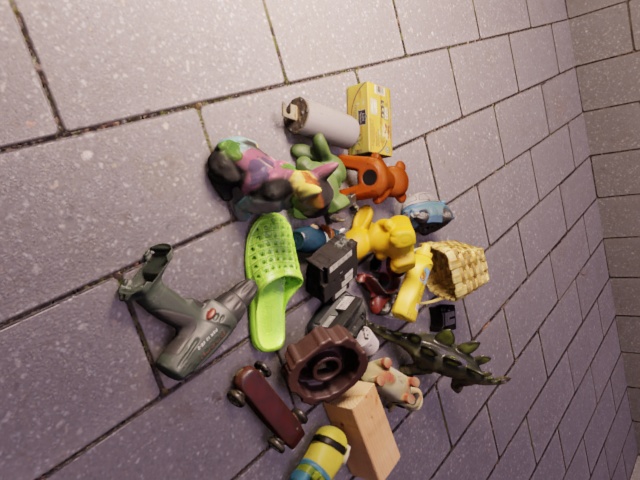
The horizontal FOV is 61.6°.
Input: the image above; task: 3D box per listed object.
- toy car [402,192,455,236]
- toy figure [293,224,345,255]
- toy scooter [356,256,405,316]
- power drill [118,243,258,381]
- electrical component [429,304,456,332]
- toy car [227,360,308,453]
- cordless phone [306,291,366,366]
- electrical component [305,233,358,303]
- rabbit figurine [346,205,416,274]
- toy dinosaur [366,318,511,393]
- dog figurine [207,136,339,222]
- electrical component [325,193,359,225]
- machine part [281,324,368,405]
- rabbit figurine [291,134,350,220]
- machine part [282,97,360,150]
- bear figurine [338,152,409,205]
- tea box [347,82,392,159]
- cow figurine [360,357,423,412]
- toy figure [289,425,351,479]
[{"bbox_3d":[0.273,-0.075,1.437,0.161,0.109,0.103,0,64,-36],"label":"toy car"},{"bbox_3d":[-0.001,-0.004,1.156,0.154,0.064,0.058,-4,53,-52],"label":"toy figure"},{"bbox_3d":[0.144,0.083,1.298,0.135,0.075,0.184,36,67,-39],"label":"toy scooter"},{"bbox_3d":[-0.221,0.100,0.905,0.232,0.086,0.207,-57,133,-30],"label":"power drill"},{"bbox_3d":[0.362,0.222,1.542,0.119,0.048,0.074,2,86,-46],"label":"electrical component"},{"bbox_3d":[-0.099,0.321,1.032,0.089,0.053,0.202,-49,118,-32],"label":"toy car"},{"bbox_3d":[0.055,0.220,1.201,0.146,0.089,0.184,-47,131,-38],"label":"cordless phone"},{"bbox_3d":[0.025,0.067,1.147,0.115,0.058,0.134,-35,143,-32],"label":"electrical component"},{"bbox_3d":[0.124,-0.006,1.234,0.121,0.173,0.162,74,2,-51],"label":"rabbit figurine"},{"bbox_3d":[0.289,0.286,1.349,0.471,0.198,0.105,19,59,-12],"label":"toy dinosaur"},{"bbox_3d":[-0.077,-0.114,0.965,0.191,0.219,0.108,57,47,-29],"label":"dog figurine"},{"bbox_3d":[0.039,-0.070,1.187,0.102,0.078,0.045,-35,114,-43],"label":"electrical component"},{"bbox_3d":[0.009,0.252,1.091,0.179,0.056,0.179,-12,124,-18],"label":"machine part"},{"bbox_3d":[-0.005,-0.138,1.146,0.159,0.121,0.170,64,29,-14],"label":"rabbit figurine"},{"bbox_3d":[0.007,-0.250,1.167,0.243,0.079,0.079,6,83,-48],"label":"machine part"},{"bbox_3d":[0.134,-0.145,1.291,0.196,0.132,0.120,-8,97,-66],"label":"bear figurine"},{"bbox_3d":[0.120,-0.284,1.298,0.098,0.068,0.169,3,86,-47],"label":"tea box"},{"bbox_3d":[0.174,0.356,1.291,0.194,0.127,0.085,36,60,-24],"label":"cow figurine"},{"bbox_3d":[-0.004,0.466,1.105,0.180,0.082,0.089,-41,119,-38],"label":"toy figure"}]
